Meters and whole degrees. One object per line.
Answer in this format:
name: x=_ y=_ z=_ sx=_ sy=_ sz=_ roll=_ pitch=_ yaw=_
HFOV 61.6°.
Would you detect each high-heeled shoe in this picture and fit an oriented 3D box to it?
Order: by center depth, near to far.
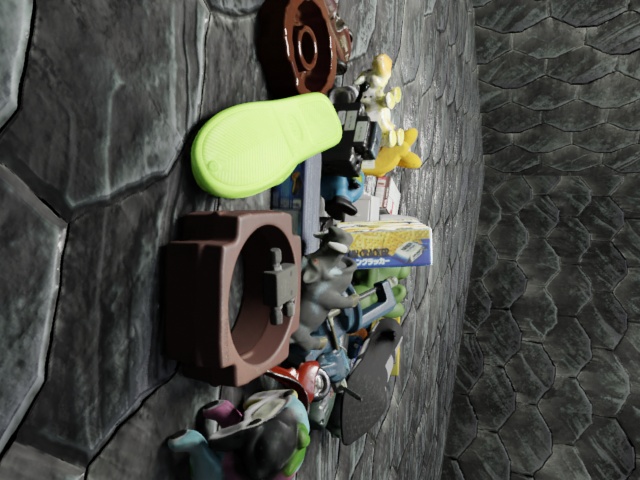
high-heeled shoe: x=0.091 y=0.259 z=1.020 sx=0.248 sy=0.086 sz=0.145 roll=-61 pitch=178 yaw=-12

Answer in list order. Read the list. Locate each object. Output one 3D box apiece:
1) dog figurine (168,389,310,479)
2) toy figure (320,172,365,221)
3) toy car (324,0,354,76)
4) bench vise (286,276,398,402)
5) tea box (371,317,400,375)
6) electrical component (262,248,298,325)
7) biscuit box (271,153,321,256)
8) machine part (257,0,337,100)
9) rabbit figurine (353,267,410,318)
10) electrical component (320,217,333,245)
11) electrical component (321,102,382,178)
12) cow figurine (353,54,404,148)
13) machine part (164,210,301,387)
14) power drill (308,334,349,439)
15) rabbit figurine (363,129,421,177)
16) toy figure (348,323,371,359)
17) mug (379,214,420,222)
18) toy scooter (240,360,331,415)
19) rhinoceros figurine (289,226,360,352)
dog figurine: x=-0.078 y=0.303 z=0.648 sx=0.108 sy=0.192 sz=0.219 roll=-43 pitch=117 yaw=-68
toy figure: x=0.038 y=-0.126 z=0.944 sx=0.089 sy=0.082 sz=0.180 roll=58 pitch=32 yaw=-51
toy car: x=0.020 y=-0.374 z=0.937 sx=0.202 sy=0.053 sz=0.089 roll=50 pitch=45 yaw=-57
bench vise: x=0.049 y=0.136 z=0.921 sx=0.240 sy=0.129 sz=0.223 roll=-23 pitch=90 yaw=-31
tea box: x=0.157 y=0.240 z=1.282 sx=0.170 sy=0.068 sz=0.098 roll=-62 pitch=149 yaw=-72
electrical component: x=-0.047 y=0.053 z=0.652 sx=0.063 sy=0.021 sz=0.094 roll=-25 pitch=116 yaw=-65
biscuit box: x=-0.036 y=-0.070 z=0.831 sx=0.063 sy=0.059 sz=0.202 roll=-3 pitch=97 yaw=-66
machine part: x=-0.033 y=-0.290 z=0.815 sx=0.179 sy=0.056 sz=0.179 roll=3 pitch=90 yaw=-66
rabbit figurine: x=0.103 y=0.104 z=1.107 sx=0.170 sy=0.159 sz=0.121 roll=-53 pitch=153 yaw=-29
electrical component: x=-0.002 y=-0.003 z=0.941 sx=0.119 sy=0.048 sz=0.074 roll=-26 pitch=117 yaw=-63
electrical component: x=0.031 y=-0.163 z=0.883 sx=0.058 sy=0.134 sz=0.115 roll=45 pitch=55 yaw=-61
cow figurine: x=0.097 y=-0.250 z=0.986 sx=0.068 sy=0.098 sz=0.167 roll=-34 pitch=121 yaw=-55
machine part: x=-0.101 y=0.063 z=0.663 sx=0.201 sy=0.087 sz=0.201 roll=-10 pitch=104 yaw=-66
power drill: x=0.035 y=0.267 z=1.025 sx=0.207 sy=0.086 sz=0.232 roll=74 pitch=30 yaw=-46
rabbit figurine: x=0.125 y=-0.189 z=1.119 sx=0.173 sy=0.162 sz=0.121 roll=12 pitch=69 yaw=-85
toy figure: x=0.081 y=0.184 z=1.153 sx=0.154 sy=0.058 sz=0.064 roll=-63 pitch=142 yaw=-35
mug: x=0.171 y=-0.026 z=1.295 sx=0.107 sy=0.110 sz=0.080 roll=14 pitch=86 yaw=-23
toy scooter: x=-0.070 y=0.235 z=0.768 sx=0.135 sy=0.075 sz=0.184 roll=49 pitch=61 yaw=-27
rhinoceros figurine: x=-0.006 y=0.070 z=0.789 sx=0.112 sy=0.073 sz=0.190 roll=27 pitch=97 yaw=-28
